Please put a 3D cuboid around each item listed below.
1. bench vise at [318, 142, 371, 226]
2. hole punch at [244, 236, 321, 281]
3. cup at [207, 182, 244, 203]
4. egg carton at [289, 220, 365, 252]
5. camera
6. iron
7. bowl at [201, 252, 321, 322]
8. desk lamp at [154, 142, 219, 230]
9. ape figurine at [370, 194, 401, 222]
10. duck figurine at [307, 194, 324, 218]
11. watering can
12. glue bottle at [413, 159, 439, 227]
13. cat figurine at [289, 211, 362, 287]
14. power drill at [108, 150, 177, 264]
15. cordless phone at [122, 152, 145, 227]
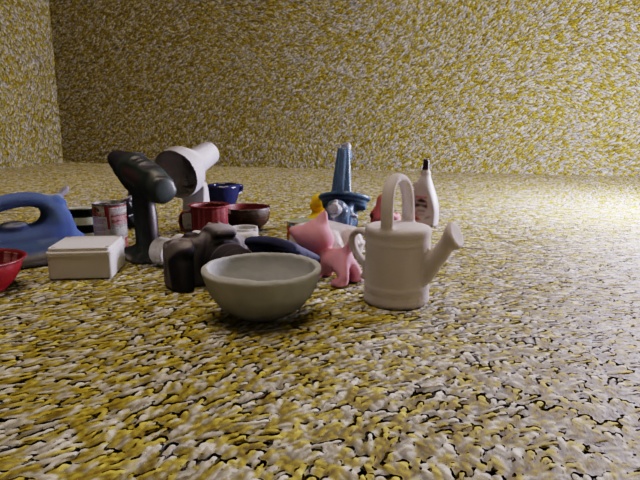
[{"bbox_3d":[0.061,-0.107,1.286,0.121,0.220,0.207,-1,12,-6],"label":"bench vise"},{"bbox_3d":[-0.062,0.032,0.940,0.108,0.091,0.101,7,14,29],"label":"hole punch"},{"bbox_3d":[-0.261,-0.112,1.608,0.091,0.095,0.118,10,15,38],"label":"cup"},{"bbox_3d":[0.010,0.004,1.126,0.107,0.069,0.149,-9,15,-36],"label":"egg carton"},{"bbox_3d":[-0.169,0.029,0.928,0.143,0.101,0.136,-7,14,-31],"label":"camera"},{"bbox_3d":[-0.578,-0.023,1.066,0.118,0.141,0.259,12,17,43],"label":"iron"},{"bbox_3d":[-0.081,0.070,0.798,0.167,0.075,0.167,0,12,0],"label":"bowl"},{"bbox_3d":[-0.307,-0.133,1.419,0.117,0.213,0.204,5,13,20],"label":"desk lamp"},{"bbox_3d":[0.157,-0.067,1.411,0.077,0.092,0.076,9,15,36],"label":"ape figurine"},{"bbox_3d":[-0.002,-0.074,1.453,0.077,0.086,0.104,-2,12,-9],"label":"duck figurine"},{"bbox_3d":[0.124,-0.002,0.854,0.172,0.194,0.101,2,12,10],"label":"watering can"},{"bbox_3d":[0.269,-0.123,1.479,0.077,0.173,0.037,8,14,32],"label":"glue bottle"},{"bbox_3d":[0.010,0.011,0.977,0.127,0.118,0.067,9,15,37],"label":"cat figurine"},{"bbox_3d":[-0.353,-0.067,1.118,0.076,0.208,0.228,-11,16,-41],"label":"power drill"},{"bbox_3d":[-0.489,-0.131,1.473,0.094,0.185,0.147,2,12,7],"label":"cordless phone"}]
